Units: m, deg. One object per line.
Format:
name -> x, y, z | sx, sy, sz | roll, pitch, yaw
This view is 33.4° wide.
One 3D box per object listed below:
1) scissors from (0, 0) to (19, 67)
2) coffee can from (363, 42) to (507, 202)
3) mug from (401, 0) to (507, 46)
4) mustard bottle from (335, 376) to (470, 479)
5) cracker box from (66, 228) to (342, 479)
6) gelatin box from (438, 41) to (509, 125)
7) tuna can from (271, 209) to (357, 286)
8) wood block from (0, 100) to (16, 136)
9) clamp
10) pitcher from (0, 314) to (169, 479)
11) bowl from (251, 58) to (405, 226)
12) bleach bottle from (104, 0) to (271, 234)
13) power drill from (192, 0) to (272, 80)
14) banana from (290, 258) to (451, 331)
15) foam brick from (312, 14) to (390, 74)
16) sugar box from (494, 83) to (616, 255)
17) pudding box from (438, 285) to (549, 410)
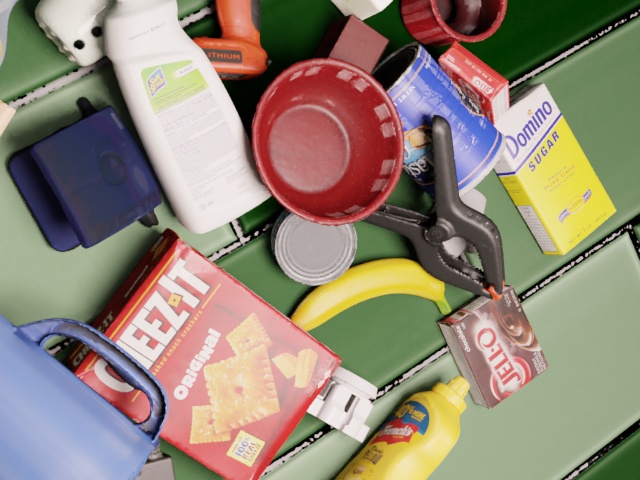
scissors -> -0.280, -0.214, 0.995 | 0.201, 0.016, 0.096 | -27, 103, -21
coffee can -> 0.112, -0.122, 1.120 | 0.140, 0.103, 0.102 | 44, 75, -18
mug -> 0.140, -0.264, 1.140 | 0.093, 0.082, 0.117 | 6, 89, -24
mustard bottle -> 0.092, 0.218, 1.121 | 0.191, 0.096, 0.058 | -46, 107, -16
cracker box -> -0.109, 0.118, 1.035 | 0.213, 0.072, 0.164 | 38, 85, -20
gelatin box -> 0.164, -0.165, 1.133 | 0.073, 0.089, 0.030 | 42, 90, 15
tuna can -> -0.007, 0.001, 1.096 | 0.086, 0.034, 0.086 | -3, 104, -12
wood block -> -0.360, -0.046, 0.923 | 0.090, 0.091, 0.206 | 33, 79, -20
clamp -> 0.114, -0.014, 1.110 | 0.210, 0.165, 0.036 | 52, 34, -19
pitcher -> -0.260, 0.141, 0.923 | 0.243, 0.145, 0.149 | 42, 40, 0
bowl -> 0.000, -0.092, 1.039 | 0.161, 0.055, 0.162 | 2, 86, -24
bleach bottle -> -0.128, -0.133, 0.990 | 0.102, 0.068, 0.251 | -31, 124, -20
power drill -> -0.116, -0.255, 1.042 | 0.184, 0.057, 0.187 | 2, 91, -22
banana -> 0.058, 0.056, 1.135 | 0.197, 0.037, 0.069 | -5, 92, -23
foam brick -> 0.026, -0.186, 1.108 | 0.051, 0.053, 0.078 | 33, 79, -21
sugar box -> 0.256, -0.080, 1.215 | 0.093, 0.048, 0.176 | -38, 106, -18
pudding box -> 0.194, 0.119, 1.195 | 0.090, 0.039, 0.113 | -31, 103, -20
